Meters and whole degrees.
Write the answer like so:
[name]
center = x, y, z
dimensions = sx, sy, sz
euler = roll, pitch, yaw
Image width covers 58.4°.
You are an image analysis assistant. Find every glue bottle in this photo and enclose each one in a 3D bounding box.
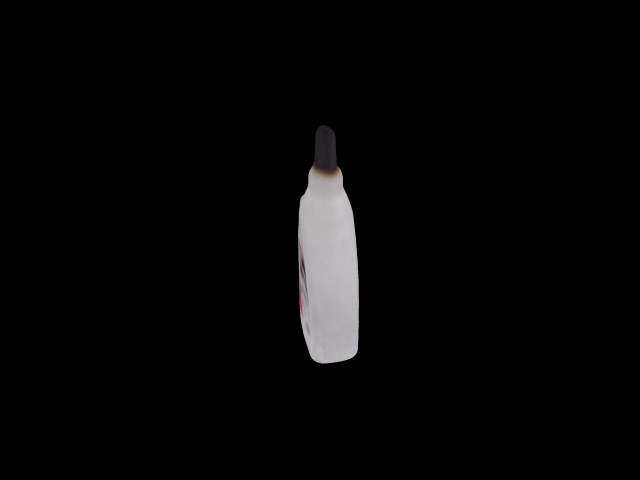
[glue bottle]
center = 0.004, 0.001, 0.400
dimensions = 0.037, 0.173, 0.078
euler = -8, 35, -11
